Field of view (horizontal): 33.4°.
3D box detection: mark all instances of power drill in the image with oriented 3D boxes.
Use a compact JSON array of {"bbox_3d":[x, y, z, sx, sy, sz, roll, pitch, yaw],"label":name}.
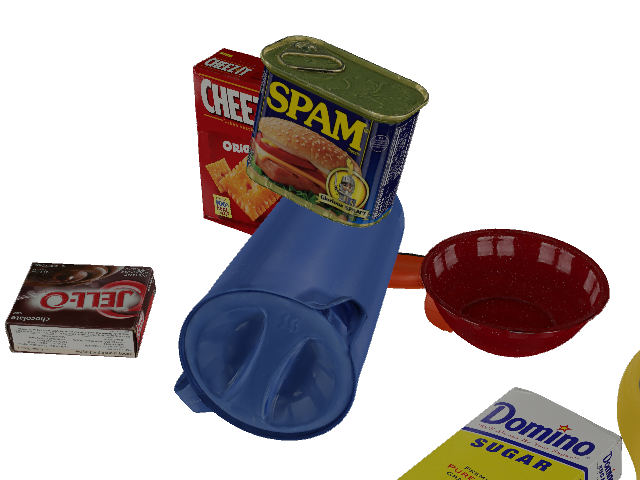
[{"bbox_3d":[0.057,0.047,1.124,0.188,0.057,0.184,9,31,20],"label":"power drill"}]

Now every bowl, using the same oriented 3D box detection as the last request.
[{"bbox_3d":[0.166,0.053,0.932,0.162,0.055,0.162,1,32,-1],"label":"bowl"}]

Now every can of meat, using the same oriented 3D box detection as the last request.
[{"bbox_3d":[0.006,-0.066,0.656,0.102,0.084,0.057,28,37,20],"label":"can of meat"}]

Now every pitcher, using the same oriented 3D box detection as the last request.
[{"bbox_3d":[-0.017,0.039,0.854,0.149,0.145,0.242,11,32,11],"label":"pitcher"}]

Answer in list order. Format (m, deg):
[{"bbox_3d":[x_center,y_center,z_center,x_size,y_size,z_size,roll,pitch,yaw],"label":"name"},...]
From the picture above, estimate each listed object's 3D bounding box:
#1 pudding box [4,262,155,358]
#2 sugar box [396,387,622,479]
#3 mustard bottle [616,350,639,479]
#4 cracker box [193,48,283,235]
[{"bbox_3d":[-0.208,0.060,0.934,0.113,0.039,0.090,0,33,2],"label":"pudding box"},{"bbox_3d":[0.112,0.170,0.711,0.176,0.048,0.093,-33,39,-31],"label":"sugar box"},{"bbox_3d":[0.198,0.096,0.530,0.096,0.058,0.191,4,39,10],"label":"mustard bottle"},{"bbox_3d":[-0.067,-0.105,1.283,0.164,0.214,0.072,20,39,27],"label":"cracker box"}]
